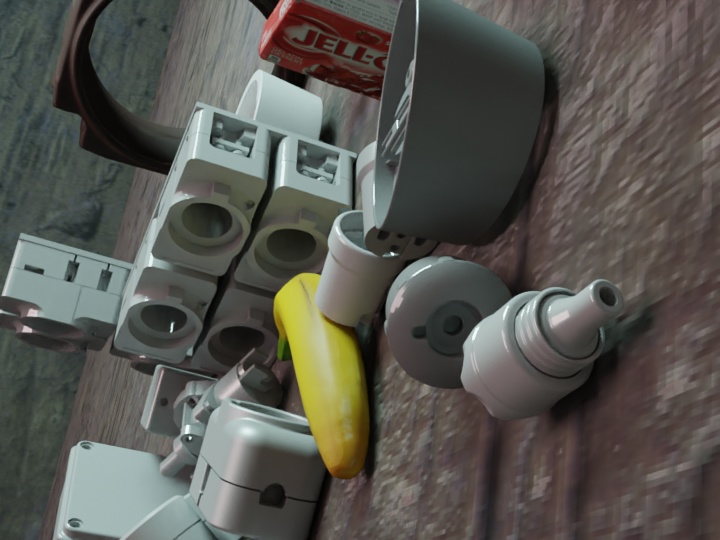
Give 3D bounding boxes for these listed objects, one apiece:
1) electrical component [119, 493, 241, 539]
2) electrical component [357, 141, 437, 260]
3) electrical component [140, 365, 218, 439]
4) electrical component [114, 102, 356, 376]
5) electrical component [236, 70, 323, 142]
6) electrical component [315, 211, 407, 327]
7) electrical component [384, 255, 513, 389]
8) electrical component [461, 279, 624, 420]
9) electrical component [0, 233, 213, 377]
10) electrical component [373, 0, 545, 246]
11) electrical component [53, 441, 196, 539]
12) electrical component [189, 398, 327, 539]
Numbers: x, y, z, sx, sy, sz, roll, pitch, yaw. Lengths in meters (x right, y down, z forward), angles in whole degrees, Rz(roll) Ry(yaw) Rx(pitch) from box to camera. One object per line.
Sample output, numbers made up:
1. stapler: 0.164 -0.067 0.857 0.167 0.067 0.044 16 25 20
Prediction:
1. electrical component: -0.094 0.175 0.629 0.052 0.073 0.138 -41 -8 -6
2. electrical component: 0.019 -0.033 0.505 0.040 0.040 0.046 127 149 -50
3. electrical component: -0.116 0.101 0.771 0.077 0.066 0.047 177 109 -73
4. electrical component: -0.087 -0.007 0.708 0.060 0.105 0.186 -90 23 -44
5. electrical component: -0.061 -0.083 0.779 0.108 0.060 0.108 -163 90 -74
6. electrical component: 0.000 0.000 0.535 0.040 0.040 0.046 -96 22 -54
7. electrical component: 0.031 0.015 0.410 0.062 0.048 0.048 -117 46 -77
8. electrical component: 0.058 0.021 0.329 0.061 0.035 0.035 132 150 -52
9. electrical component: -0.200 0.039 0.892 0.105 0.186 0.060 142 141 -64
10. electrical component: 0.031 -0.061 0.443 0.099 0.064 0.099 -163 90 -74
11. electrical component: -0.157 0.179 0.752 0.108 0.109 0.056 -109 36 -64
12. electrical component: -0.055 0.106 0.583 0.095 0.054 0.059 -177 103 -73
